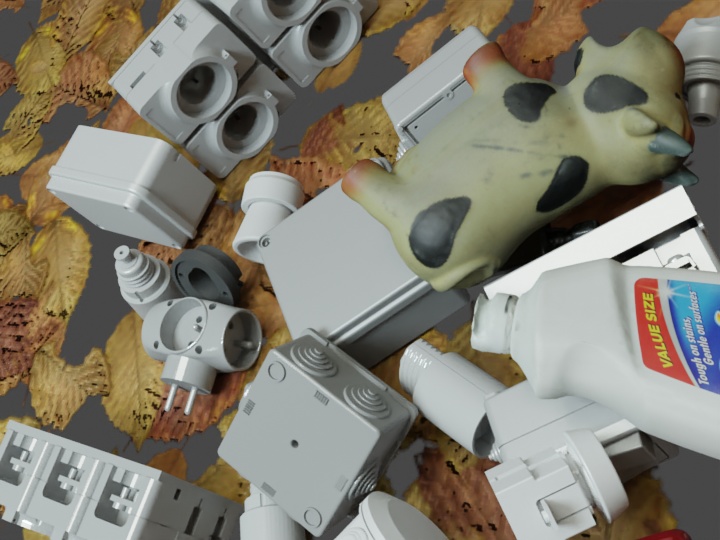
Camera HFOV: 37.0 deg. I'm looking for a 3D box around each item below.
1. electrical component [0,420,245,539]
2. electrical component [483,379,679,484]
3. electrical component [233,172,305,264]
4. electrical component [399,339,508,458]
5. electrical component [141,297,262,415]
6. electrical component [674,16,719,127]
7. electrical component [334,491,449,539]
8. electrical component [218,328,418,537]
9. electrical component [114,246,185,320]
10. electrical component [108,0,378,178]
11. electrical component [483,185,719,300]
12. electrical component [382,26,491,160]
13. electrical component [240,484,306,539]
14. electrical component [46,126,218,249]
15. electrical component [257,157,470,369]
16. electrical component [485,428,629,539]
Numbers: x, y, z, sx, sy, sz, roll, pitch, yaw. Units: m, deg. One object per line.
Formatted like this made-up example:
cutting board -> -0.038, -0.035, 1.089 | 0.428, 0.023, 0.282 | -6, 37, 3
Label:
electrical component -> -0.167, 0.156, 0.712 | 0.150, 0.089, 0.061 | 9, 71, 36
electrical component -> 0.115, 0.091, 0.584 | 0.096, 0.062, 0.061 | -28, 54, 17
electrical component -> -0.065, -0.037, 0.779 | 0.045, 0.045, 0.055 | -6, 63, 30
electrical component -> 0.054, 0.073, 0.644 | 0.081, 0.043, 0.043 | 33, 86, 40
electrical component -> -0.118, 0.063, 0.759 | 0.077, 0.044, 0.079 | 3, 68, 34
electrical component -> 0.209, -0.117, 0.646 | 0.043, 0.043, 0.062 | 0, 68, 33
electrical component -> 0.020, 0.166, 0.594 | 0.051, 0.080, 0.080 | -47, 50, 10
electrical component -> -0.028, 0.097, 0.644 | 0.100, 0.048, 0.099 | 36, 113, 18
electrical component -> -0.159, 0.008, 0.798 | 0.040, 0.078, 0.040 | -9, 56, 13
electrical component -> -0.084, -0.171, 0.822 | 0.186, 0.105, 0.060 | -48, 51, 3
electrical component -> 0.142, 0.011, 0.606 | 0.121, 0.079, 0.063 | -28, 76, 17
electrical component -> 0.060, -0.107, 0.718 | 0.096, 0.061, 0.061 | -37, 32, 11
electrical component -> -0.055, 0.155, 0.674 | 0.040, 0.040, 0.078 | -21, 56, 22
electrical component -> -0.180, -0.065, 0.846 | 0.113, 0.078, 0.057 | 14, 71, 37
electrical component -> 0.000, 0.000, 0.709 | 0.109, 0.056, 0.108 | -34, 52, 13
electrical component -> 0.096, 0.107, 0.522 | 0.055, 0.066, 0.048 | -26, 92, 1
